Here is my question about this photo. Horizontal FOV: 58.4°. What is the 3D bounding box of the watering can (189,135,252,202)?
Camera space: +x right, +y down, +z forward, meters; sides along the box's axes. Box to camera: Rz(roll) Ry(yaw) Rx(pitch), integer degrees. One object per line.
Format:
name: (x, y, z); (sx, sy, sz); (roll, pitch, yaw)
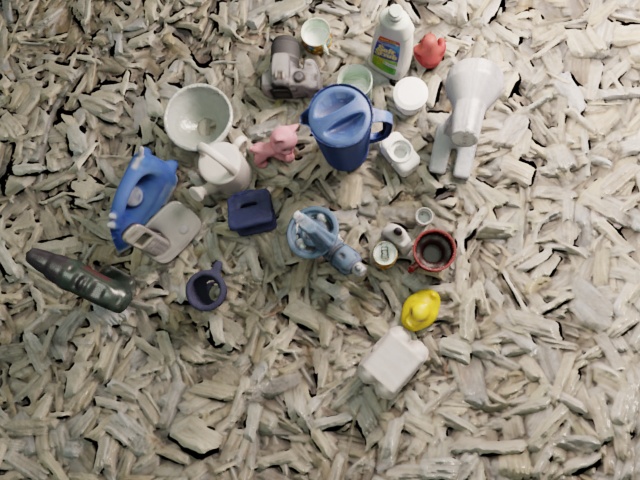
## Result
watering can: (-0.224, -0.162, 1.287); (0.101, 0.194, 0.173); (14, 84, 8)

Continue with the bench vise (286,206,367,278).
bench vise: (0.016, -0.007, 1.230); (0.207, 0.220, 0.121); (21, 85, 8)

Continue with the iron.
iron: (-0.435, -0.094, 1.325); (0.118, 0.141, 0.258); (23, 85, 8)

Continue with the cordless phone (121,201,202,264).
cordless phone: (-0.358, -0.027, 1.286); (0.094, 0.185, 0.147); (40, 88, 10)

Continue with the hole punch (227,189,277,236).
hole punch: (-0.162, -0.068, 1.321); (0.108, 0.091, 0.101); (-13, 81, 4)

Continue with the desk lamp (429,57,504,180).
desk lamp: (0.314, -0.258, 1.239); (0.118, 0.213, 0.203); (11, 83, 7)

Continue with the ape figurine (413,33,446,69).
ape figurine: (0.256, -0.448, 1.333); (0.077, 0.092, 0.076); (3, 82, 6)

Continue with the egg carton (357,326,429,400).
egg carton: (0.158, 0.268, 1.255); (0.107, 0.069, 0.150); (40, 88, 9)

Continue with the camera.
camera: (-0.069, -0.415, 1.355); (0.143, 0.101, 0.137); (0, 82, 6)

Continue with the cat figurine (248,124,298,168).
cat figurine: (-0.104, -0.222, 1.323); (0.127, 0.118, 0.067); (-14, 81, 4)

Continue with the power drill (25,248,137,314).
power drill: (-0.506, 0.091, 1.272); (0.229, 0.208, 0.076); (26, 85, 9)

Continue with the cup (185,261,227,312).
cup: (-0.243, 0.105, 1.303); (0.091, 0.095, 0.118); (22, 85, 8)

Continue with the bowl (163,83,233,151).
bowl: (-0.283, -0.283, 1.370); (0.167, 0.075, 0.167); (-1, 82, 5)

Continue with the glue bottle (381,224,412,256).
glue bottle: (0.168, -0.007, 1.239); (0.037, 0.173, 0.078); (-45, 80, -1)

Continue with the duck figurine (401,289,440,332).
duck figurine: (0.222, 0.153, 1.256); (0.077, 0.086, 0.104); (40, 88, 9)
